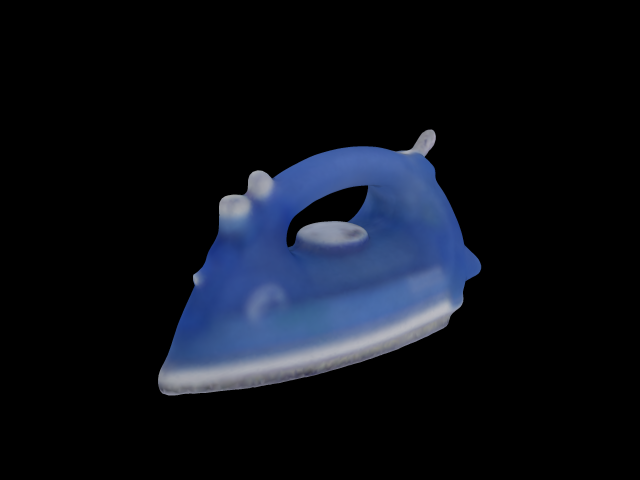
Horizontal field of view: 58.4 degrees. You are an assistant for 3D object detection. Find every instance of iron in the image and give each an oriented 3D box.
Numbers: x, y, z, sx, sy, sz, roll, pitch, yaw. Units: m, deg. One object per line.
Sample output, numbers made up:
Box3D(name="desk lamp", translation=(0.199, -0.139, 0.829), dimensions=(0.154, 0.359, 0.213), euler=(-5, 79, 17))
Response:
Box3D(name="iron", translation=(0.004, 0.001, 0.400), dimensions=(0.259, 0.141, 0.118), euler=(-14, 21, -40))
